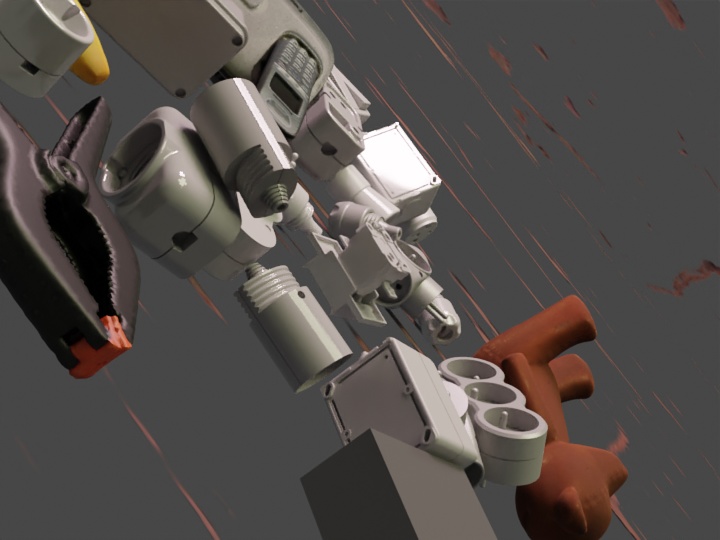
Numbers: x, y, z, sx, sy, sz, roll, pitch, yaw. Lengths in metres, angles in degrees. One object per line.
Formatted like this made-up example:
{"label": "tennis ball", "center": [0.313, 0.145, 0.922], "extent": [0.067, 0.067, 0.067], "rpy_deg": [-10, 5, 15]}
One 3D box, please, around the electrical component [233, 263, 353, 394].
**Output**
{"label": "electrical component", "center": [-0.045, 0.031, 0.662], "extent": [0.081, 0.043, 0.043], "rpy_deg": [55, 17, 10]}

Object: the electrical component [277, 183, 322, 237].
{"label": "electrical component", "center": [-0.052, -0.047, 0.821], "extent": [0.061, 0.035, 0.035], "rpy_deg": [47, 17, -27]}

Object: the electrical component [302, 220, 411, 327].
{"label": "electrical component", "center": [0.000, 0.000, 0.812], "extent": [0.081, 0.064, 0.042], "rpy_deg": [58, 16, 21]}

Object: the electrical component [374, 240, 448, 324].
{"label": "electrical component", "center": [0.045, 0.016, 0.920], "extent": [0.079, 0.044, 0.077], "rpy_deg": [43, 16, 4]}

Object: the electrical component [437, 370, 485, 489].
{"label": "electrical component", "center": [0.054, 0.103, 0.735], "extent": [0.077, 0.043, 0.079], "rpy_deg": [-111, -164, -45]}

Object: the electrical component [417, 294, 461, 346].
{"label": "electrical component", "center": [0.067, 0.038, 0.964], "extent": [0.035, 0.035, 0.061], "rpy_deg": [39, 19, -39]}

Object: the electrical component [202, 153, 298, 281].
{"label": "electrical component", "center": [-0.070, -0.051, 0.712], "extent": [0.052, 0.074, 0.138], "rpy_deg": [47, 17, -16]}

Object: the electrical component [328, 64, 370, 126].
{"label": "electrical component", "center": [-0.033, -0.167, 1.079], "extent": [0.096, 0.061, 0.062], "rpy_deg": [54, 16, 6]}

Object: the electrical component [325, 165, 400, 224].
{"label": "electrical component", "center": [-0.001, -0.064, 0.985], "extent": [0.065, 0.044, 0.044], "rpy_deg": [49, 16, 6]}

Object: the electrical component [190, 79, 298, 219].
{"label": "electrical component", "center": [-0.062, -0.066, 0.620], "extent": [0.043, 0.043, 0.081], "rpy_deg": [23, 33, -59]}

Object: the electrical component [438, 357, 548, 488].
{"label": "electrical component", "center": [0.093, 0.125, 0.805], "extent": [0.052, 0.073, 0.138], "rpy_deg": [1, 18, -14]}

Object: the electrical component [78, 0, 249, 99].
{"label": "electrical component", "center": [-0.146, -0.192, 0.798], "extent": [0.113, 0.078, 0.057], "rpy_deg": [44, 16, -27]}

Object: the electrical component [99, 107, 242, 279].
{"label": "electrical component", "center": [-0.112, -0.049, 0.630], "extent": [0.059, 0.054, 0.095], "rpy_deg": [40, 20, -35]}

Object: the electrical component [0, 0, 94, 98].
{"label": "electrical component", "center": [-0.187, -0.135, 0.619], "extent": [0.055, 0.047, 0.055], "rpy_deg": [46, 17, -19]}

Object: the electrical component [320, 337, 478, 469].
{"label": "electrical component", "center": [0.024, 0.092, 0.683], "extent": [0.061, 0.062, 0.096], "rpy_deg": [33, 25, -48]}

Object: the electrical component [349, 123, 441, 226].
{"label": "electrical component", "center": [0.023, -0.093, 1.048], "extent": [0.096, 0.062, 0.061], "rpy_deg": [56, -28, 21]}

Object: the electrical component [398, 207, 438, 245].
{"label": "electrical component", "center": [0.048, -0.059, 1.097], "extent": [0.055, 0.045, 0.045], "rpy_deg": [57, 17, 17]}

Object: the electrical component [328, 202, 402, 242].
{"label": "electrical component", "center": [0.005, -0.037, 0.910], "extent": [0.061, 0.035, 0.035], "rpy_deg": [14, 3, 22]}

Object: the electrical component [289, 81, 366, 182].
{"label": "electrical component", "center": [-0.036, -0.125, 0.983], "extent": [0.054, 0.059, 0.095], "rpy_deg": [44, 18, -25]}
